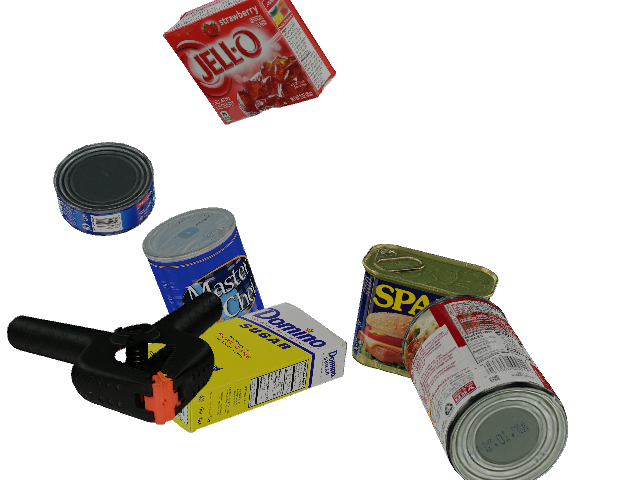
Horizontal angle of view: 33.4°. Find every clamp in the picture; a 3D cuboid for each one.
[{"bbox_3d":[-0.120,0.076,0.749,0.164,0.036,0.210,-10,15,-24],"label":"clamp"}]

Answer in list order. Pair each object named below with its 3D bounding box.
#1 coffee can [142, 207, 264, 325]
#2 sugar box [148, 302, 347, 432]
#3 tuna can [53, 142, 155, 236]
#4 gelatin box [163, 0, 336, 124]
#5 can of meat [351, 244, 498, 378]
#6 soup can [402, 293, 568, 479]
[{"bbox_3d":[-0.122,0.049,1.160,0.103,0.140,0.103,-13,27,7],"label":"coffee can"},{"bbox_3d":[-0.071,0.111,0.973,0.175,0.048,0.093,-18,35,-37],"label":"sugar box"},{"bbox_3d":[-0.187,-0.045,0.932,0.086,0.086,0.034,0,-42,-3],"label":"tuna can"},{"bbox_3d":[-0.046,-0.116,0.669,0.089,0.073,0.030,-9,35,42],"label":"gelatin box"},{"bbox_3d":[0.078,0.059,0.827,0.102,0.084,0.057,14,25,13],"label":"can of meat"},{"bbox_3d":[0.090,0.083,0.599,0.068,0.068,0.102,0,24,-10],"label":"soup can"}]
